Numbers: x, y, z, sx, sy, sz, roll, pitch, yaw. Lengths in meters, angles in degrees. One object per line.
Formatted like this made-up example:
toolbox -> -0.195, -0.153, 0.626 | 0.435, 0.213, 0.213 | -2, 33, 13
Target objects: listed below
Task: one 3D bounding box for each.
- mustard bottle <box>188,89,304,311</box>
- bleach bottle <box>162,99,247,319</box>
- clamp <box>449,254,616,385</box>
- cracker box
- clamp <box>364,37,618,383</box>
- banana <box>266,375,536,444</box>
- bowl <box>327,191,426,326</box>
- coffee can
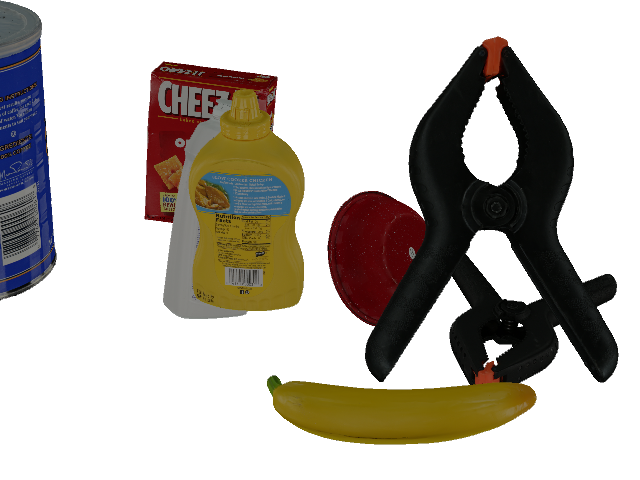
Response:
mustard bottle -> -0.062, -0.034, 0.896 | 0.096, 0.192, 0.058 | 4, 30, 5
bleach bottle -> -0.117, -0.037, 1.230 | 0.102, 0.251, 0.068 | -1, 20, -35
clamp -> 0.164, 0.070, 0.972 | 0.165, 0.036, 0.209 | 13, 33, 25
cracker box -> -0.152, -0.125, 1.466 | 0.164, 0.214, 0.072 | 8, 22, 5
clamp -> 0.073, -0.009, 0.516 | 0.120, 0.171, 0.039 | -8, -4, -6
banana -> 0.048, 0.114, 0.743 | 0.198, 0.037, 0.069 | 2, 29, 14
bowl -> 0.085, 0.018, 1.230 | 0.161, 0.162, 0.055 | 0, -8, -42
coffee can -> -0.198, -0.050, 0.575 | 0.103, 0.140, 0.103 | 3, 27, -1
